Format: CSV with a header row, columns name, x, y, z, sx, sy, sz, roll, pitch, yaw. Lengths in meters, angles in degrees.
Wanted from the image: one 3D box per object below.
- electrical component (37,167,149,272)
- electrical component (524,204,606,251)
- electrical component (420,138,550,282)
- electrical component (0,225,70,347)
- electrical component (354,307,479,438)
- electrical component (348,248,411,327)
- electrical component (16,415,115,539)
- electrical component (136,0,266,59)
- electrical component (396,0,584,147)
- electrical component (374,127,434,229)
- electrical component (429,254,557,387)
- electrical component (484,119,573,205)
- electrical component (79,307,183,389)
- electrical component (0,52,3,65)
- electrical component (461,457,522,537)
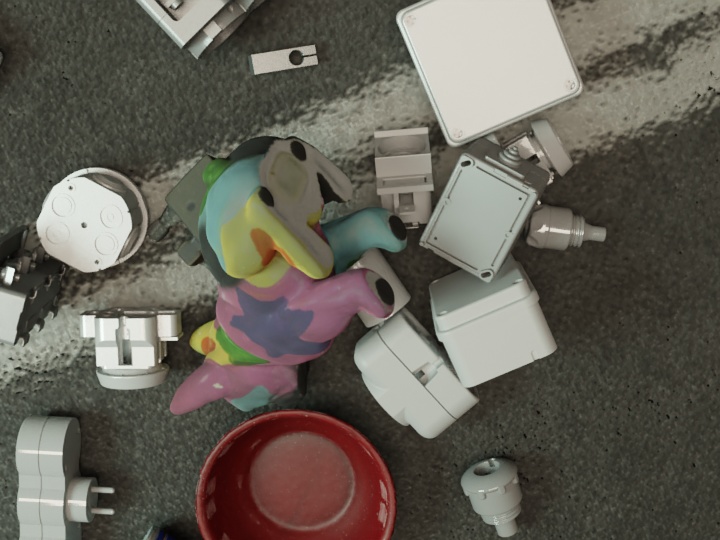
name,x,y,z,sx,sy,sz,roll,pitch,yaw
electrical component,-0.210,-0.039,0.846,0.080,0.051,0.080,0,101,2
electrical component,0.162,-0.032,0.843,0.061,0.035,0.035,7,101,-2
electrical component,0.096,-0.052,0.790,0.062,0.061,0.096,29,118,8
electrical component,-0.270,0.017,0.823,0.063,0.121,0.078,17,101,-4
electrical component,0.042,0.084,0.860,0.059,0.053,0.095,-41,97,9
electrical component,0.000,0.000,0.850,0.043,0.043,0.081,-33,98,8
electrical component,-0.240,0.189,0.890,0.074,0.052,0.138,3,102,2
electrical component,-0.085,-0.229,0.785,0.150,0.089,0.061,-42,97,9
electrical component,0.096,-0.163,0.808,0.109,0.056,0.108,-23,99,6
electrical component,0.034,-0.070,0.823,0.042,0.081,0.063,-3,124,3
electrical component,0.098,0.034,0.818,0.078,0.113,0.057,-24,102,6
electrical component,0.130,-0.085,0.829,0.055,0.048,0.066,-30,99,15
electrical component,-0.183,0.062,0.862,0.078,0.058,0.057,0,98,2
electrical component,-0.309,-0.161,0.824,0.047,0.055,0.055,38,100,-9
electrical component,0.113,0.189,0.884,0.048,0.048,0.062,-18,107,5
